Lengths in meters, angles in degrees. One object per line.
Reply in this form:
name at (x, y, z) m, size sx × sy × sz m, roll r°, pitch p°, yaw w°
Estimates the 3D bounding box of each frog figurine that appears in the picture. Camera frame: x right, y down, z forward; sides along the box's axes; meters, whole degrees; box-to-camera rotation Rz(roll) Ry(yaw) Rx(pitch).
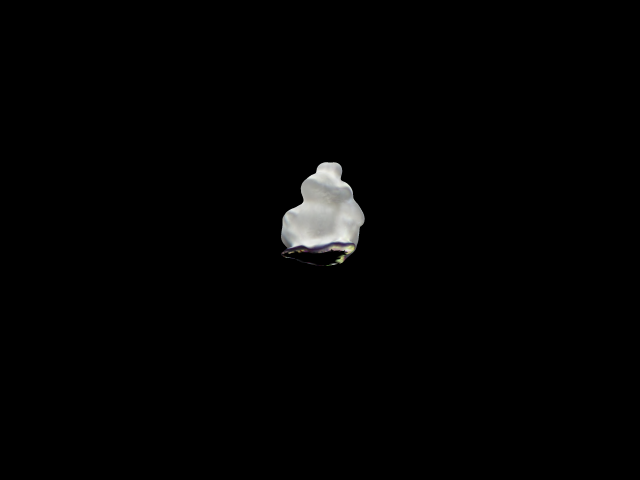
frog figurine at (0.003, -0.043, 0.850) m, size 0.137 × 0.162 × 0.121 m, roll -12°, pitch -26°, yaw 25°
